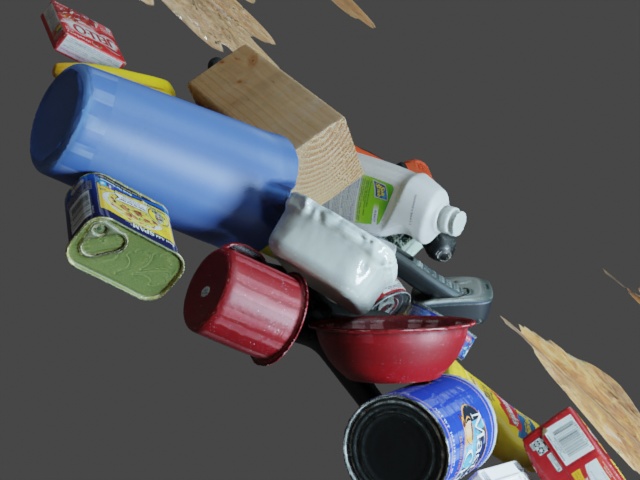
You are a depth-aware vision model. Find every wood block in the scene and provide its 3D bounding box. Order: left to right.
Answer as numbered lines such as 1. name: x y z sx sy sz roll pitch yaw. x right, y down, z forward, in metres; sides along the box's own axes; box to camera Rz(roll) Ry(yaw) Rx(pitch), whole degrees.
1. wood block: -0.053 -0.127 1.211 0.206 0.090 0.091 42 -17 42

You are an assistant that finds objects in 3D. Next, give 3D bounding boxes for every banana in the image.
1. banana: -0.221 -0.174 1.226 0.070 0.037 0.197 7 3 25

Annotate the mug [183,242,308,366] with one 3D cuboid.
1. mug: -0.070 0.049 0.976 0.081 0.093 0.117 26 42 -29

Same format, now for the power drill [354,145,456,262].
1. power drill: 0.085 -0.061 1.368 0.187 0.057 0.184 24 30 -29

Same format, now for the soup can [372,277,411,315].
1. soup can: 0.051 0.048 1.248 0.068 0.069 0.102 14 34 -54

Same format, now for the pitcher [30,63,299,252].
1. pitcher: -0.156 -0.079 1.042 0.242 0.149 0.145 21 42 -36

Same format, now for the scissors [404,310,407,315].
1. scissors: 0.068 0.061 1.333 0.096 0.016 0.202 17 32 -51

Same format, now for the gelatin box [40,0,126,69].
1. gelatin box: -0.277 -0.236 1.255 0.089 0.030 0.073 23 28 -43

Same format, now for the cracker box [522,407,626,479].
1. cracker box: 0.303 0.292 1.142 0.164 0.072 0.213 58 4 35

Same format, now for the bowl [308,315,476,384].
1. bowl: 0.070 0.105 1.030 0.161 0.162 0.055 -3 92 -64

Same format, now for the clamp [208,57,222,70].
1. clamp: -0.100 -0.184 1.478 0.120 0.039 0.171 28 25 -33

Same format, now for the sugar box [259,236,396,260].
1. sugar box: -0.008 0.001 1.178 0.176 0.048 0.093 21 22 7

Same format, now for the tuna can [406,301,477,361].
1. tuna can: 0.138 0.107 1.249 0.086 0.034 0.086 30 -4 2

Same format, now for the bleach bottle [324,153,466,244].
1. bleach bottle: 0.053 -0.045 1.229 0.251 0.102 0.067 20 24 34

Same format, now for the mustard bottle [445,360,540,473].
1. mustard bottle: 0.197 0.208 1.215 0.191 0.058 0.096 38 13 -16

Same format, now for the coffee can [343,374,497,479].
1. coffee can: 0.097 0.186 1.003 0.103 0.103 0.140 50 21 17

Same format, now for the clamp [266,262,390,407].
1. clamp: 0.000 0.081 1.120 0.210 0.036 0.164 38 28 -10

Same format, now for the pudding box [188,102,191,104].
1. pudding box: -0.151 -0.110 1.227 0.113 0.039 0.089 49 20 15

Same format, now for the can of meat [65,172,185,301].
1. can of meat: -0.175 -0.006 0.943 0.102 0.057 0.084 30 22 -32
